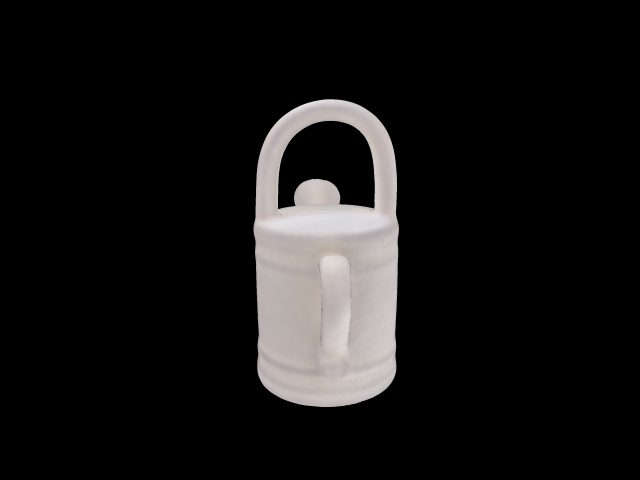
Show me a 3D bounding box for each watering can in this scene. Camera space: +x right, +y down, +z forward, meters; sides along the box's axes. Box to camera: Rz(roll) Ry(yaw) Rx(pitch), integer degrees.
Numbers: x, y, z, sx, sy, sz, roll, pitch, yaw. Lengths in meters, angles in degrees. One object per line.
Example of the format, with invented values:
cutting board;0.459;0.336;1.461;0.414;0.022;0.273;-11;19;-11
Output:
watering can;0.001;0.002;0.400;0.101;0.194;0.172;-7;17;-25
